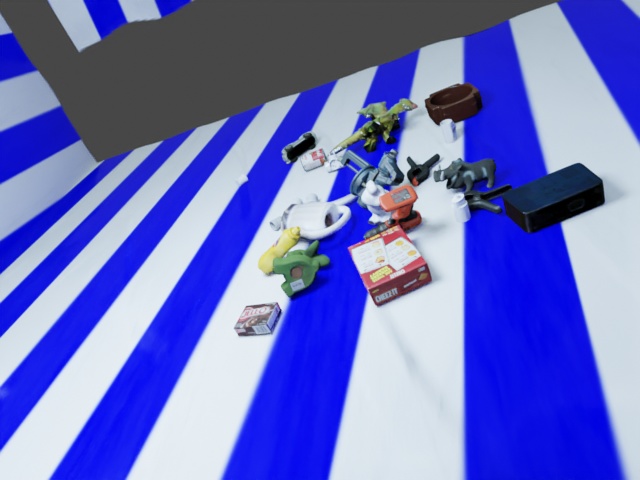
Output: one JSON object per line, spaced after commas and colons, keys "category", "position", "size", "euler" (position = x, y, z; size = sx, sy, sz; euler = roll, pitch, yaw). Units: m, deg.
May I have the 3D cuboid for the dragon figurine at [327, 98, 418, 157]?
{"category": "dragon figurine", "position": [0.211, -0.483, 2.136], "size": [0.409, 0.119, 0.249], "euler": [-18, 38, 10]}

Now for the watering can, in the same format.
{"category": "watering can", "position": [0.005, -0.087, 1.721], "size": [0.224, 0.102, 0.354], "euler": [-1, 27, 24]}

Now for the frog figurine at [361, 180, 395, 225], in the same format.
{"category": "frog figurine", "position": [0.187, -0.127, 1.592], "size": [0.123, 0.156, 0.139], "euler": [-28, 30, -10]}
